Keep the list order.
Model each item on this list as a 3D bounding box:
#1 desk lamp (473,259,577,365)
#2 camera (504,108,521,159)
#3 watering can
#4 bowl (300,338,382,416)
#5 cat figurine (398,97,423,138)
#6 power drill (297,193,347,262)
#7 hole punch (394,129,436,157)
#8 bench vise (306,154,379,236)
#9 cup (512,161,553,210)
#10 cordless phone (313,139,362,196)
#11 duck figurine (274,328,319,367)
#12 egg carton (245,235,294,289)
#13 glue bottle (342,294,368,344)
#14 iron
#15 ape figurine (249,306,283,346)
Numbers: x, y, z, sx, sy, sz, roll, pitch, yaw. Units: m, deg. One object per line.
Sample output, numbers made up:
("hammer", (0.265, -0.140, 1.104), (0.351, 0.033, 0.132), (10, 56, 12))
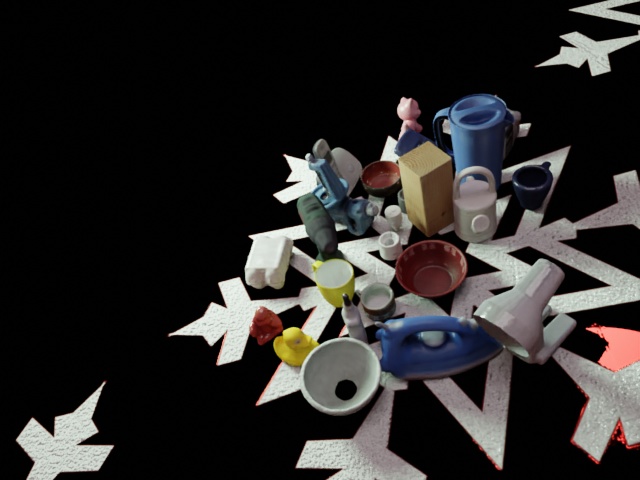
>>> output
("desk lamp", (0.393, 0.145, 1.088), (0.203, 0.214, 0.117), (-40, 50, -19))
("camera", (0.454, -0.298, 1.543), (0.136, 0.101, 0.143), (18, 57, 29))
("watering can", (0.359, -0.087, 1.318), (0.101, 0.194, 0.172), (-24, 47, -5))
("bowl", (0.047, 0.286, 1.159), (0.167, 0.075, 0.167), (-8, 48, 9))
("cat figurine", (0.252, -0.347, 1.635), (0.067, 0.118, 0.128), (1, 50, 18))
("power drill", (0.012, 0.005, 1.329), (0.075, 0.209, 0.229), (-23, 47, -4))
("hole punch", (0.263, -0.239, 1.553), (0.100, 0.091, 0.109), (16, 56, 28))
("bench vise", (0.049, -0.124, 1.425), (0.207, 0.220, 0.121), (3, 50, 19))
("cup", (0.515, -0.127, 1.376), (0.091, 0.095, 0.118), (31, 63, 36))
("cordless phone", (0.040, -0.211, 1.530), (0.094, 0.185, 0.148), (10, 53, 24))
("duck figurine", (-0.056, 0.221, 1.240), (0.104, 0.086, 0.077), (6, 51, 22))
("egg carton", (-0.125, 0.053, 1.422), (0.107, 0.069, 0.150), (-2, 49, 15))
("glue bottle", (0.068, 0.166, 1.192), (0.037, 0.173, 0.078), (-17, 47, 2))
("iron", (0.233, 0.192, 1.142), (0.258, 0.142, 0.118), (-8, 48, 10))
("ape figurine", (-0.125, 0.183, 1.290), (0.077, 0.092, 0.076), (0, 50, 17))
